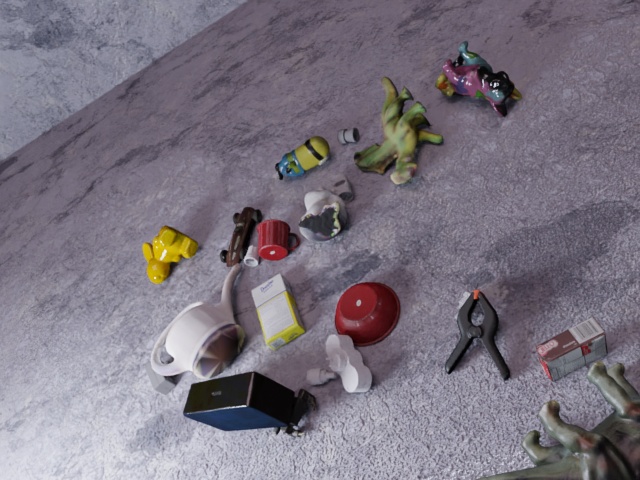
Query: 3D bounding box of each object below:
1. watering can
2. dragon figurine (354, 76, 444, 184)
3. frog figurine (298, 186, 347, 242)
[{"bbox_3d":[-0.274,0.211,1.310,0.226,0.352,0.102,22,-30,41],"label":"watering can"},{"bbox_3d":[0.188,-0.298,1.451,0.120,0.241,0.419,43,13,-42],"label":"dragon figurine"},{"bbox_3d":[0.004,-0.069,1.379,0.121,0.136,0.162,42,11,-18],"label":"frog figurine"}]
